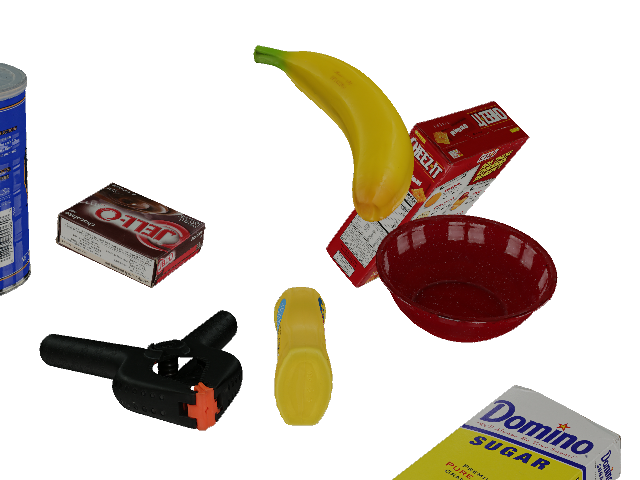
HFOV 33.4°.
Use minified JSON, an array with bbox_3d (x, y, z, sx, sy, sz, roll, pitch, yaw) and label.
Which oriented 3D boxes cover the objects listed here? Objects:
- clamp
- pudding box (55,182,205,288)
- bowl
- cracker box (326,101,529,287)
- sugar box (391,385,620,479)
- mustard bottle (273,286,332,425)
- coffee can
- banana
[{"bbox_3d":[-0.108,0.094,0.814,0.164,0.036,0.210,-10,14,-28],"label":"clamp"},{"bbox_3d":[-0.181,-0.007,1.022,0.114,0.039,0.089,21,29,16],"label":"pudding box"},{"bbox_3d":[0.128,0.042,0.962,0.162,0.055,0.162,2,35,-1],"label":"bowl"},{"bbox_3d":[0.120,-0.055,1.236,0.163,0.072,0.214,-22,-25,-46],"label":"cracker box"},{"bbox_3d":[0.112,0.170,0.714,0.176,0.048,0.093,-33,39,-30],"label":"sugar box"},{"bbox_3d":[-0.021,0.105,1.134,0.058,0.096,0.191,0,27,-3],"label":"mustard bottle"},{"bbox_3d":[-0.247,-0.042,0.713,0.103,0.140,0.103,4,22,-2],"label":"coffee can"},{"bbox_3d":[0.020,-0.072,0.678,0.069,0.037,0.198,-13,39,-17],"label":"banana"}]
